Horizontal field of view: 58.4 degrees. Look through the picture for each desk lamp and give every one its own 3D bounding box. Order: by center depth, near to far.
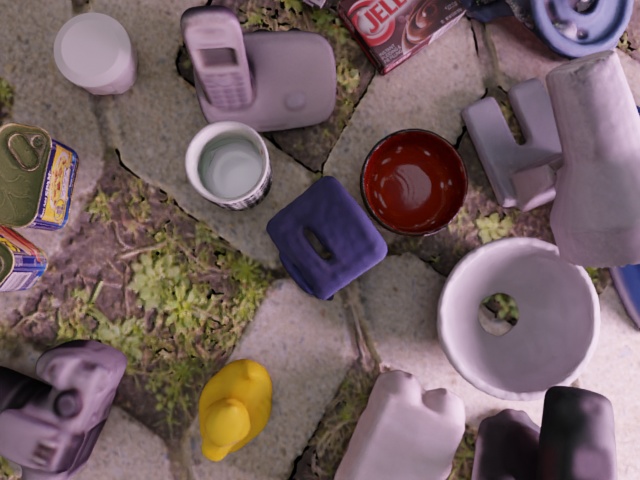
[{"bbox_3d":[0.238,-0.077,0.547,0.118,0.213,0.203,-24,87,-3],"label":"desk lamp"}]

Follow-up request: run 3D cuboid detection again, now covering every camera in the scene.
[{"bbox_3d":[-0.289,0.164,0.574,0.137,0.100,0.143,23,86,0],"label":"camera"}]

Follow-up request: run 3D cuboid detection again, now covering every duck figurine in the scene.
[{"bbox_3d":[-0.090,0.176,0.587,0.077,0.086,0.105,25,86,0],"label":"duck figurine"}]

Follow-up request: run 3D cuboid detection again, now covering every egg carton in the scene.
[{"bbox_3d":[0.085,0.217,0.598,0.107,0.069,0.150,23,86,0],"label":"egg carton"}]

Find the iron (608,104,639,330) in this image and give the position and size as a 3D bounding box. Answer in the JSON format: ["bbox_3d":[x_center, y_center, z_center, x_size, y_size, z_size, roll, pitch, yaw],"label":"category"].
[{"bbox_3d":[0.371,-0.025,0.584,0.118,0.141,0.258,-1,87,-1],"label":"iron"}]

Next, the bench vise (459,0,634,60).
[{"bbox_3d":[0.226,-0.255,0.554,0.207,0.219,0.121,14,86,0],"label":"bench vise"}]

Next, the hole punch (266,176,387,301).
[{"bbox_3d":[0.005,0.002,0.597,0.101,0.091,0.108,-38,88,-3],"label":"hole punch"}]

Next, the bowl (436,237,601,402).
[{"bbox_3d":[0.199,0.081,0.606,0.167,0.074,0.167,0,87,-2],"label":"bowl"}]

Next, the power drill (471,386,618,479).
[{"bbox_3d":[0.207,0.244,0.530,0.075,0.208,0.230,8,86,-1],"label":"power drill"}]

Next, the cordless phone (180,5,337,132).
[{"bbox_3d":[-0.056,-0.172,0.558,0.147,0.185,0.094,-8,87,-2],"label":"cordless phone"}]
